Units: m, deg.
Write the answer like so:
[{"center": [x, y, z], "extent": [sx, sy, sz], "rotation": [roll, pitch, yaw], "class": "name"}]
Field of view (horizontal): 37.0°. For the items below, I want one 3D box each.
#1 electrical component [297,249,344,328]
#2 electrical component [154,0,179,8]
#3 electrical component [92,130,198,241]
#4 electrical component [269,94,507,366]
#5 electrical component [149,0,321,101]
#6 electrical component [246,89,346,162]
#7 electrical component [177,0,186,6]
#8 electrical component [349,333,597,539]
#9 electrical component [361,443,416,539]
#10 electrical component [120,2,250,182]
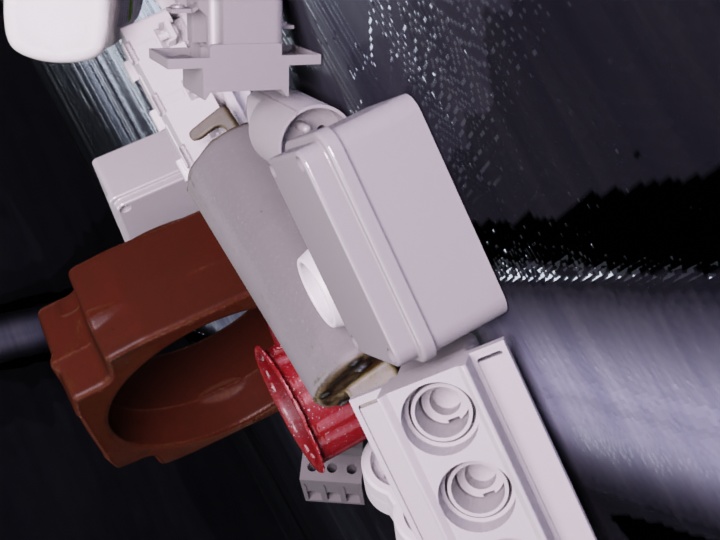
[{"center": [0.000, 0.000, 0.577], "extent": [0.066, 0.055, 0.048], "rotation": [60, 166, 8], "class": "electrical component"}, {"center": [-0.125, -0.203, 0.673], "extent": [0.081, 0.042, 0.063], "rotation": [50, 164, 43], "class": "electrical component"}, {"center": [-0.165, -0.068, 0.939], "extent": [0.056, 0.109, 0.108], "rotation": [59, 166, 26], "class": "electrical component"}, {"center": [0.011, -0.017, 0.502], "extent": [0.113, 0.057, 0.078], "rotation": [65, 166, -9], "class": "electrical component"}, {"center": [-0.065, -0.123, 0.554], "extent": [0.042, 0.081, 0.063], "rotation": [-141, 49, -59], "class": "electrical component"}, {"center": [-0.038, -0.077, 0.594], "extent": [0.081, 0.043, 0.043], "rotation": [38, 152, 60], "class": "electrical component"}, {"center": [-0.087, -0.167, 0.602], "extent": [0.081, 0.043, 0.043], "rotation": [56, 165, 24], "class": "electrical component"}, {"center": [0.058, 0.097, 0.518], "extent": [0.121, 0.079, 0.063], "rotation": [65, -165, -8], "class": "electrical component"}, {"center": [0.051, 0.181, 0.746], "extent": [0.138, 0.052, 0.073], "rotation": [54, 164, 32], "class": "electrical component"}, {"center": [-0.115, -0.121, 0.750], "extent": [0.121, 0.063, 0.079], "rotation": [62, 166, 4], "class": "electrical component"}]
